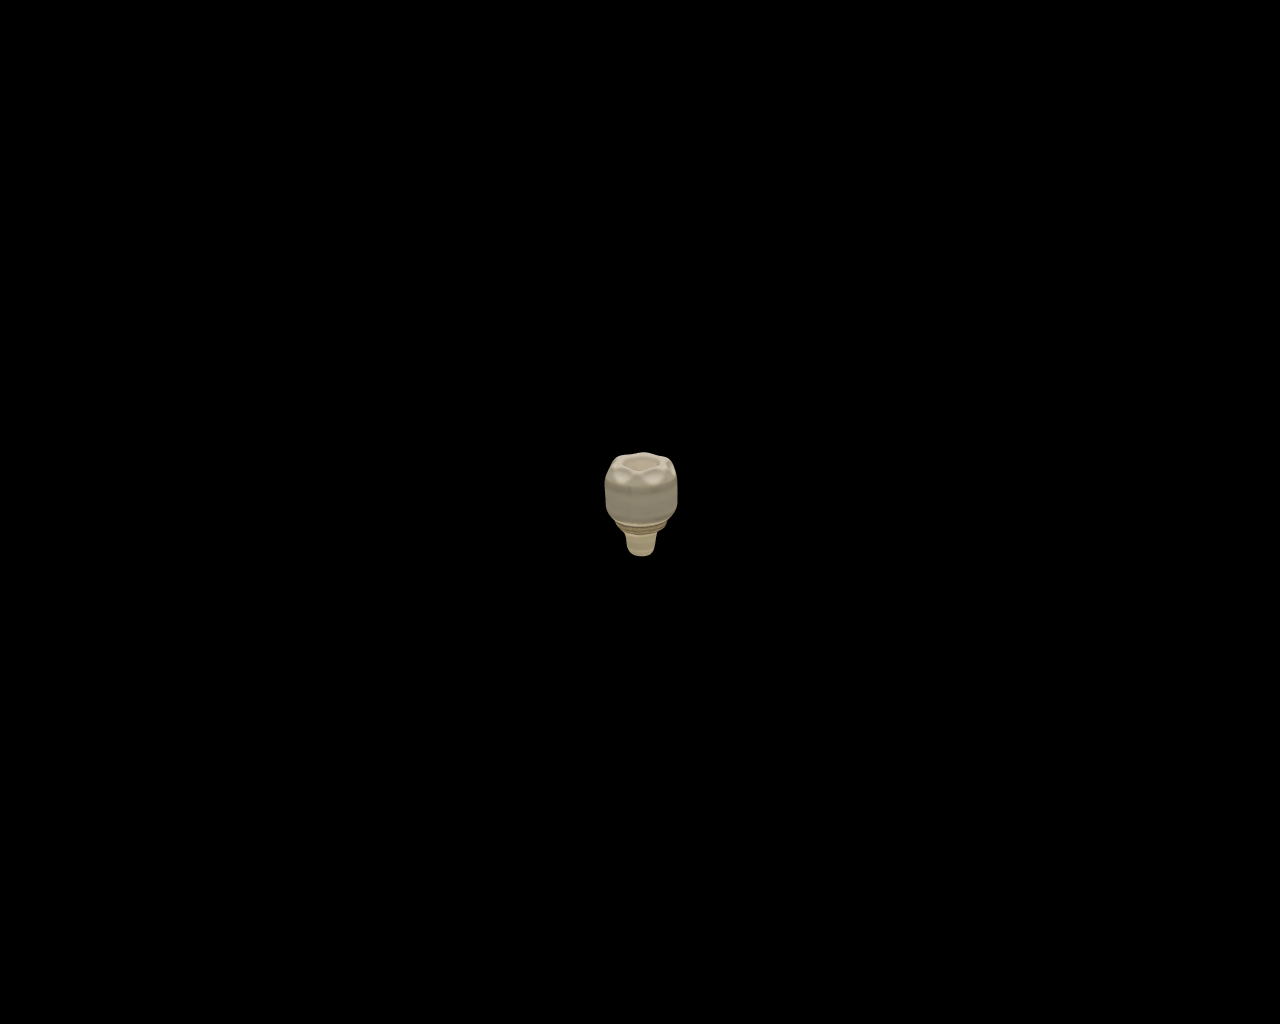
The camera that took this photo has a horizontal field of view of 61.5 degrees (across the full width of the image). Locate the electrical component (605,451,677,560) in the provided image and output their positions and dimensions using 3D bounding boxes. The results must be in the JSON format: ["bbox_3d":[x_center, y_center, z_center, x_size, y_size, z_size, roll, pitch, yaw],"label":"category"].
[{"bbox_3d":[0.001,-0.003,0.650,0.043,0.062,0.043,0,22,0],"label":"electrical component"}]
